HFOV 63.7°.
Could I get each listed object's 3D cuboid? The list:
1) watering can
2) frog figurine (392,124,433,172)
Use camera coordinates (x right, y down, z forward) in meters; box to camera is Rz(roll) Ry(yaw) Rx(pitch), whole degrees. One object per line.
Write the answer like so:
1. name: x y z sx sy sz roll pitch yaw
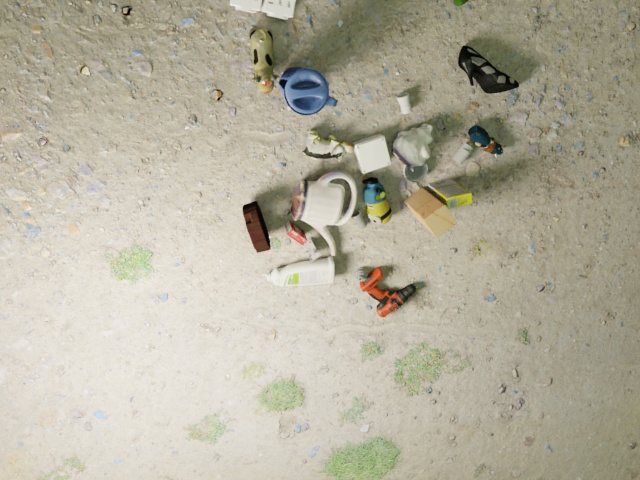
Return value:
1. watering can: 0.006 -0.091 1.817 0.224 0.106 0.341 7 119 -13
2. frog figurine: 0.332 -0.332 1.772 0.158 0.140 0.122 -47 148 12
